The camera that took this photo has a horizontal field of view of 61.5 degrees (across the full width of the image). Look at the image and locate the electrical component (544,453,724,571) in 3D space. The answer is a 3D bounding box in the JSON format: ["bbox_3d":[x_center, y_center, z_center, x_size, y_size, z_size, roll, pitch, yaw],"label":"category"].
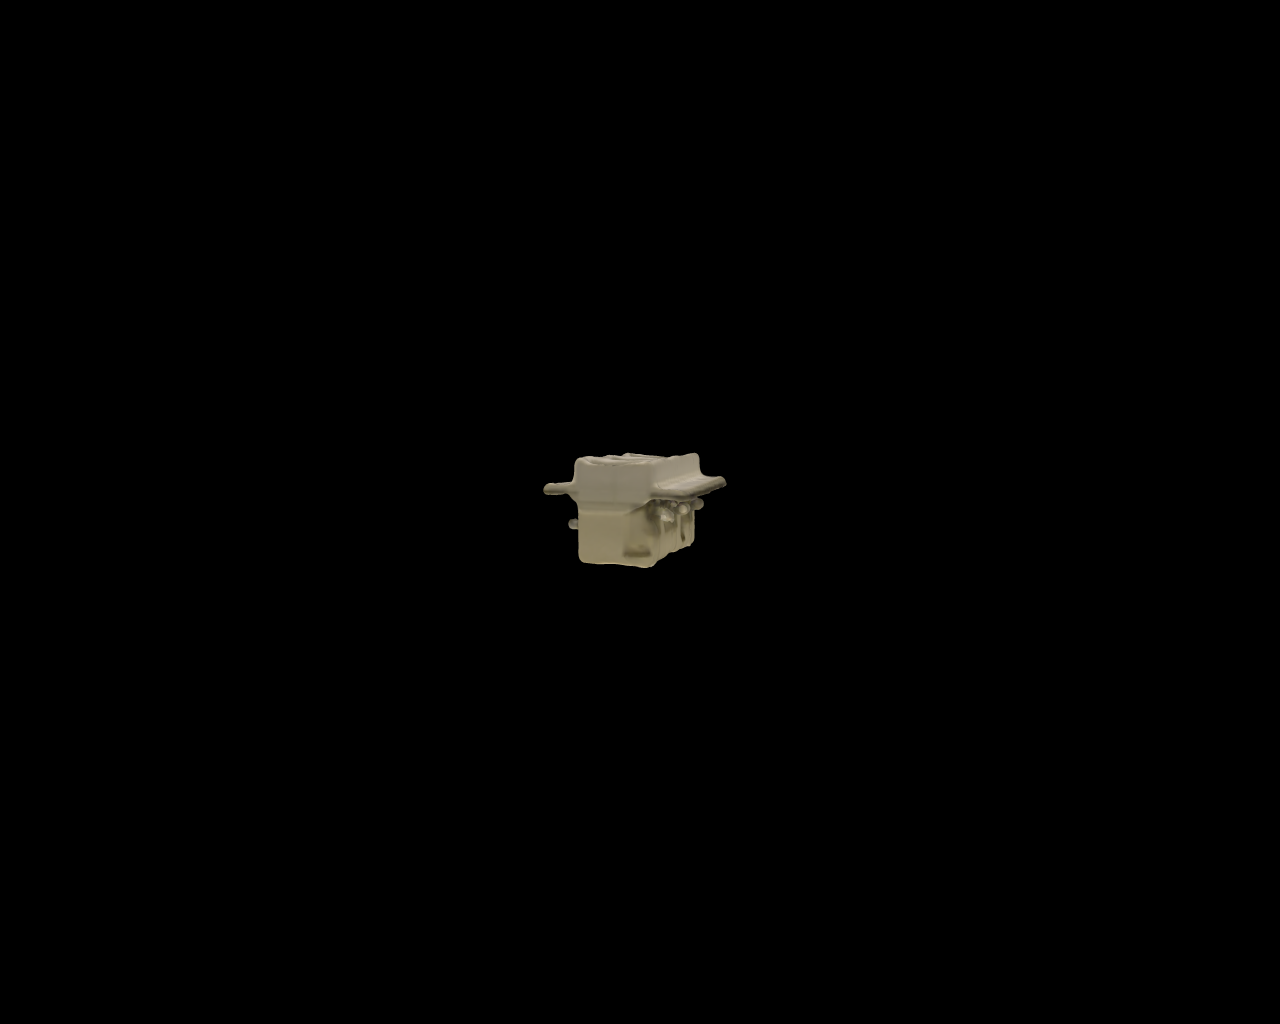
[{"bbox_3d":[0.001,-0.003,0.650,0.079,0.063,0.121,1,5,15],"label":"electrical component"}]
